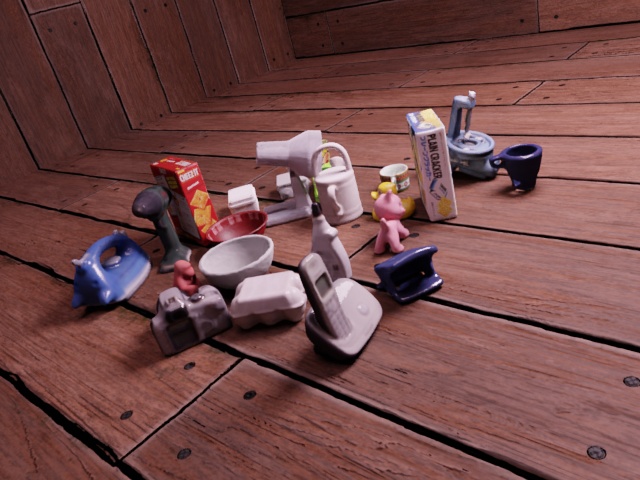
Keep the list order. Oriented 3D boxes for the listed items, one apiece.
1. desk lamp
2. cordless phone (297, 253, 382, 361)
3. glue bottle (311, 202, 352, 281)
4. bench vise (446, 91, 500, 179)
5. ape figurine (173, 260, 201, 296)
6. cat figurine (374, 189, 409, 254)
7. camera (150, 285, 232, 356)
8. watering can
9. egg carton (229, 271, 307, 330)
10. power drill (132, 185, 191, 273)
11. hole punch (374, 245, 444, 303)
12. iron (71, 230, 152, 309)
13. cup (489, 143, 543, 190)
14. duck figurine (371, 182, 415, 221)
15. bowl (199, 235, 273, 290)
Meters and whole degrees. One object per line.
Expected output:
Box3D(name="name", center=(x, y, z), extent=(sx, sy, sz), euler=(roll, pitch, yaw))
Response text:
Box3D(name="desk lamp", center=(-0.073, -0.165, 1.474), extent=(0.203, 0.214, 0.118), euler=(-15, 26, 0))
Box3D(name="cordless phone", center=(0.028, 0.089, 0.944), extent=(0.093, 0.185, 0.148), euler=(1, 30, 30))
Box3D(name="glue bottle", center=(0.010, 0.004, 1.137), extent=(0.077, 0.173, 0.037), euler=(2, 31, 31))
Box3D(name="bench vise", center=(0.333, -0.256, 1.426), extent=(0.206, 0.220, 0.122), euler=(-2, 29, 25))
Box3D(name="ape figurine", center=(-0.285, 0.086, 1.227), extent=(0.076, 0.092, 0.078), euler=(-10, 26, 11))
Box3D(name="cat figurine", center=(0.147, -0.049, 1.232), extent=(0.067, 0.118, 0.128), euler=(-5, 28, 20))
Box3D(name="camera", center=(-0.263, 0.132, 1.114), extent=(0.143, 0.101, 0.136), euler=(-24, 27, -17))
Box3D(name="watering can", center=(0.035, -0.148, 1.403), extent=(0.101, 0.194, 0.172), euler=(-19, 26, -7))
Box3D(name="egg carton", center=(-0.095, 0.114, 1.094), extent=(0.150, 0.069, 0.107), euler=(-11, 26, 9))
Box3D(name="power drill", center=(-0.383, -0.033, 1.385), extent=(0.075, 0.209, 0.229), euler=(-16, 26, 0))
Box3D(name="hole punch", center=(0.158, 0.049, 1.061), extent=(0.109, 0.091, 0.100), euler=(-23, 27, -16))
Box3D(name="iron", center=(-0.490, 0.051, 1.352), extent=(0.118, 0.142, 0.258), euler=(-7, 27, 17))
Box3D(name="cup", center=(0.452, -0.161, 1.317), extent=(0.117, 0.095, 0.091), euler=(-10, 26, 11))
Box3D(name="duck figurine", center=(0.169, -0.096, 1.351), extent=(0.104, 0.086, 0.077), euler=(-5, 28, 20))
Box3D(name="bowl", center=(-0.172, 0.059, 1.240), extent=(0.167, 0.075, 0.167), euler=(-12, 26, 6))
